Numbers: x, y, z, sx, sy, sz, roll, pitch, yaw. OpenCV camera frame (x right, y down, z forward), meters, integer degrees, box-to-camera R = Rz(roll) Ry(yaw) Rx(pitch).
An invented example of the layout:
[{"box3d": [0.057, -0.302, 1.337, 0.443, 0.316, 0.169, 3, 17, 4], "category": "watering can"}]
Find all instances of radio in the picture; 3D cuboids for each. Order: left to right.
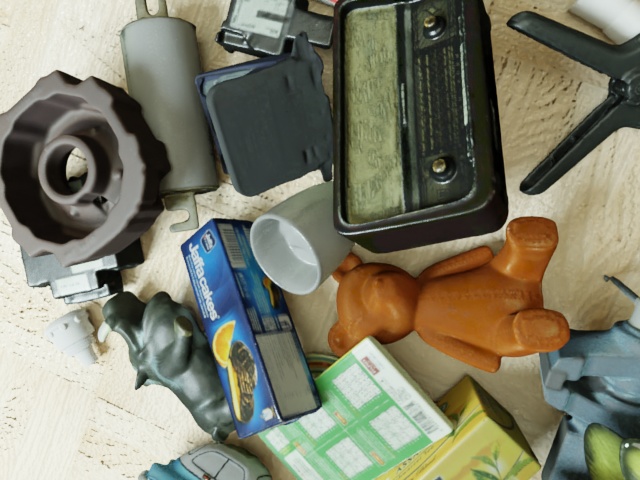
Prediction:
[{"box3d": [0.083, -0.110, 0.463, 0.131, 0.073, 0.229, -7, 74, 25], "category": "radio"}]

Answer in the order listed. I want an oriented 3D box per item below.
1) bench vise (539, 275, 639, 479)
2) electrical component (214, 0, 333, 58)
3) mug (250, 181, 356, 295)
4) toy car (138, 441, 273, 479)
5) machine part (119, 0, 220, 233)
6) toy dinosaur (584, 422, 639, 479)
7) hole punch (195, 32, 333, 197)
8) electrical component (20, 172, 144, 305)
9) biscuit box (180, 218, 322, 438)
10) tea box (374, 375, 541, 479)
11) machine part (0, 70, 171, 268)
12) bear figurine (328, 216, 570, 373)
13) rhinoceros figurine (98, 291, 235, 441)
[{"box3d": [0.299, 0.162, 0.445, 0.241, 0.129, 0.223, 15, 97, 14], "category": "bench vise"}, {"box3d": [-0.039, -0.215, 0.536, 0.119, 0.048, 0.074, 13, 95, 9], "category": "electrical component"}, {"box3d": [-0.001, -0.002, 0.514, 0.081, 0.107, 0.109, 29, 138, 26], "category": "mug"}, {"box3d": [-0.100, 0.264, 0.550, 0.162, 0.109, 0.103, 28, 72, 25], "category": "toy car"}, {"box3d": [-0.152, -0.130, 0.547, 0.079, 0.079, 0.243, -9, 90, 11], "category": "machine part"}, {"box3d": [0.223, 0.250, 0.368, 0.199, 0.105, 0.471, 45, 109, 28], "category": "toy dinosaur"}, {"box3d": [-0.052, -0.115, 0.517, 0.116, 0.092, 0.142, -22, 117, -18], "category": "hole punch"}, {"box3d": [-0.261, 0.000, 0.583, 0.115, 0.058, 0.134, -11, 91, 13], "category": "electrical component"}, {"box3d": [-0.070, 0.078, 0.517, 0.063, 0.059, 0.203, -35, 67, 33], "category": "biscuit box"}, {"box3d": [0.109, 0.219, 0.500, 0.068, 0.098, 0.169, 42, 98, -2], "category": "tea box"}, {"box3d": [-0.228, -0.065, 0.507, 0.180, 0.056, 0.179, 1, 93, 17], "category": "machine part"}, {"box3d": [0.101, 0.049, 0.486, 0.196, 0.131, 0.120, 5, 66, 7], "category": "bear figurine"}, {"box3d": [-0.145, 0.121, 0.562, 0.190, 0.073, 0.112, 43, 113, 6], "category": "rhinoceros figurine"}]
